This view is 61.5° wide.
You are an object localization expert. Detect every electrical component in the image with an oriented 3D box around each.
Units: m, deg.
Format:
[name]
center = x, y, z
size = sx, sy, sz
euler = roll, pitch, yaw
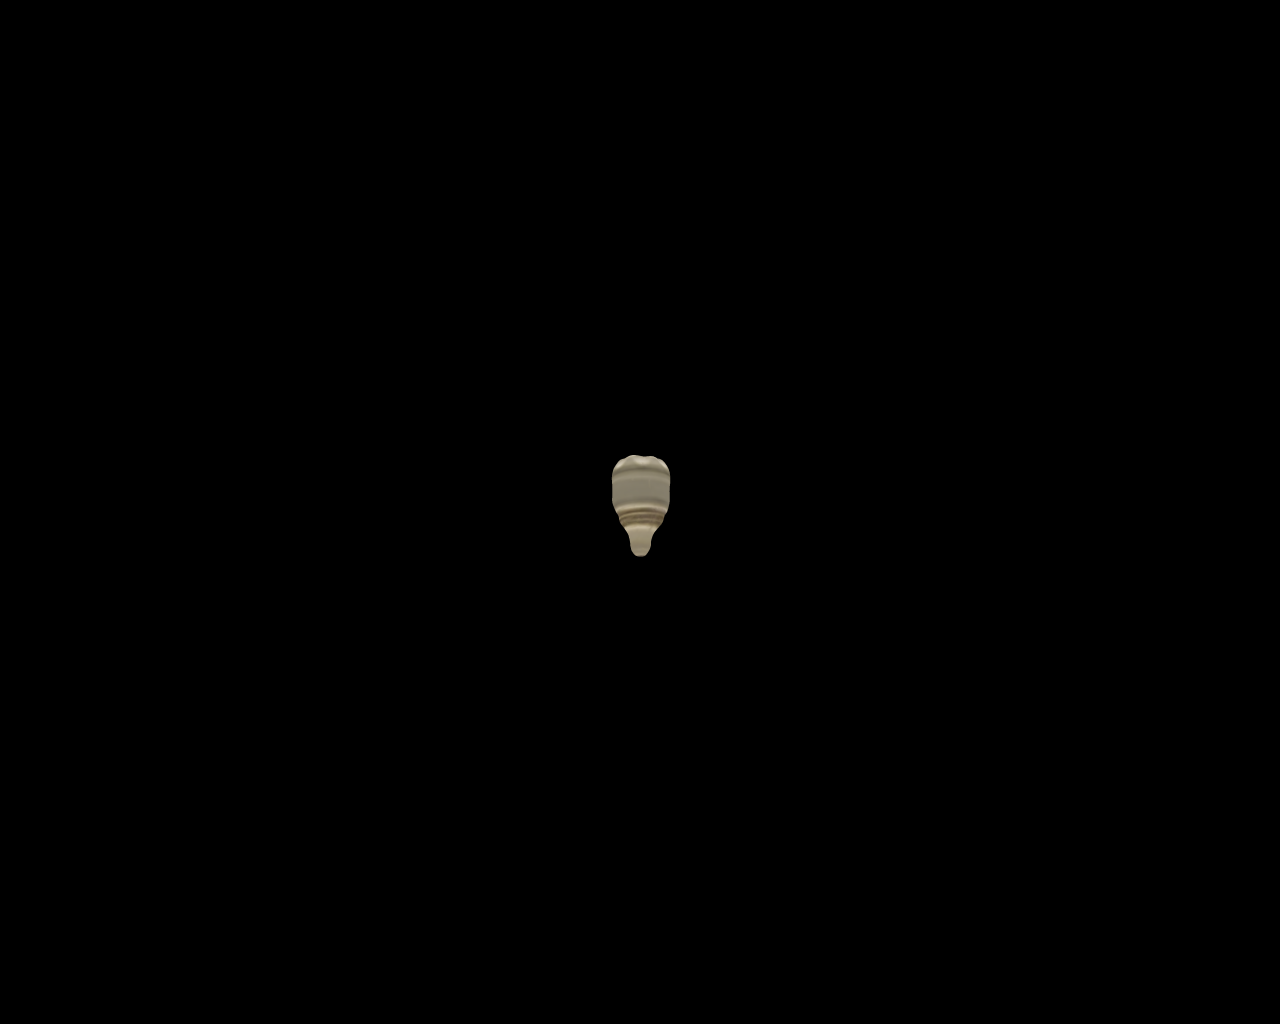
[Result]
[electrical component]
center = 0.001, -0.003, 0.650
size = 0.035, 0.061, 0.035
euler = 0, -15, 0
